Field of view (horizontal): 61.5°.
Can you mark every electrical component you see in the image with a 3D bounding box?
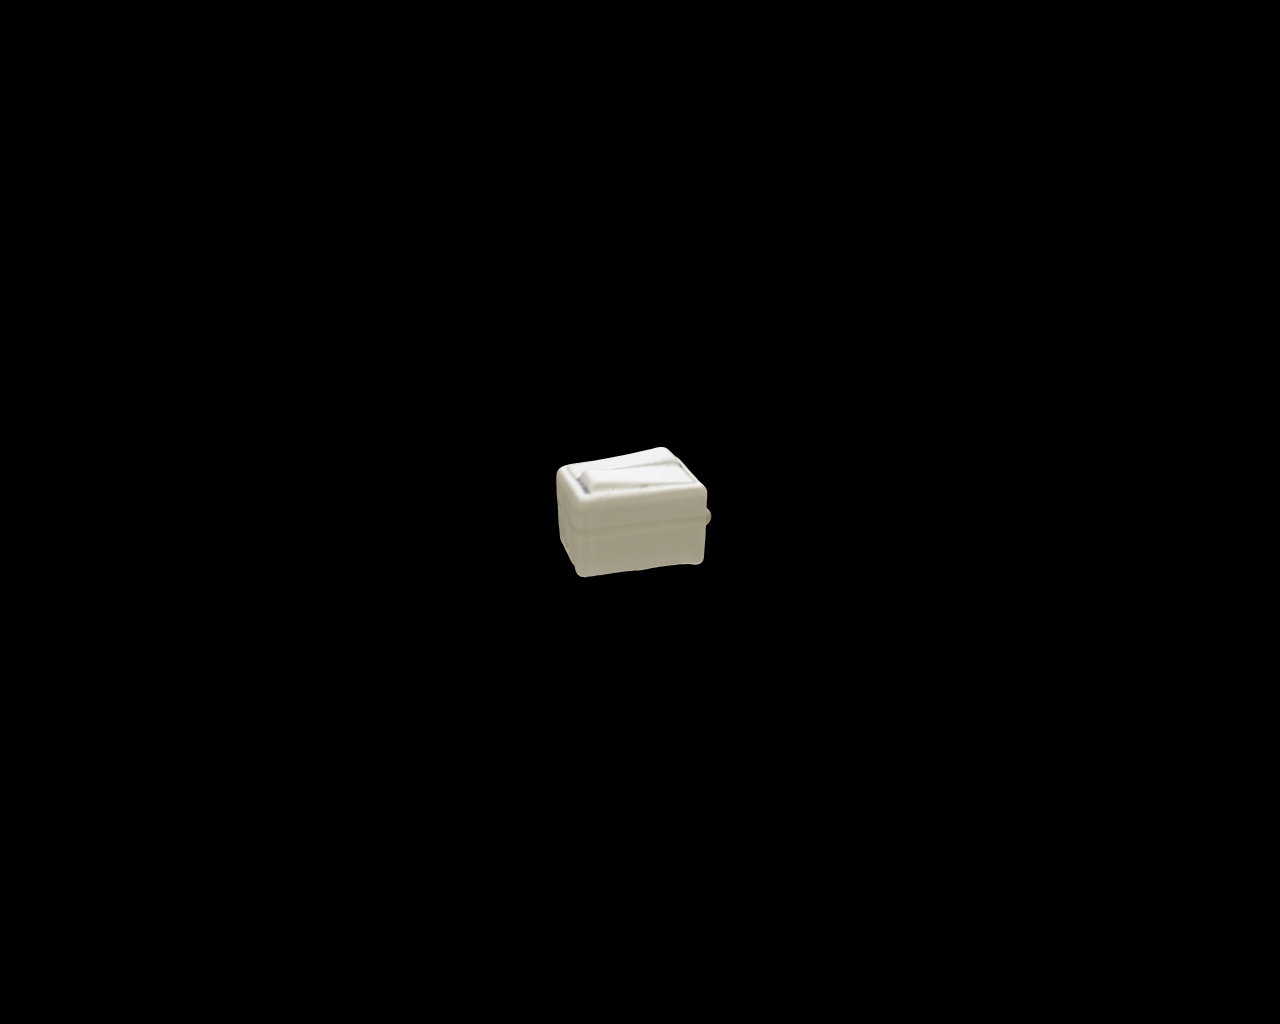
[{"bbox_3d":[0.001,-0.003,0.650,0.096,0.061,0.062,-6,24,-14],"label":"electrical component"}]
